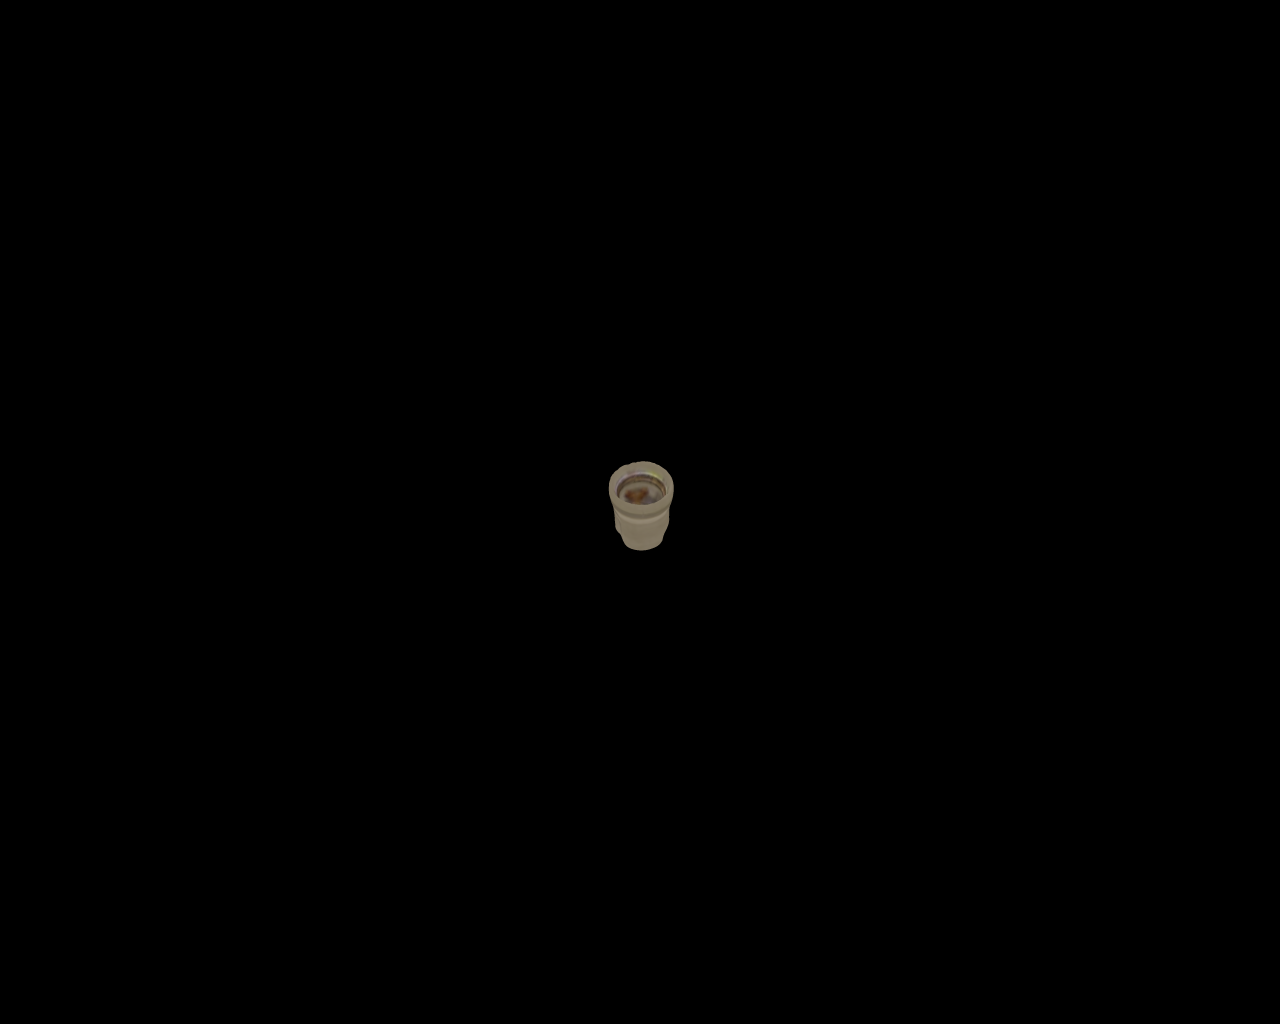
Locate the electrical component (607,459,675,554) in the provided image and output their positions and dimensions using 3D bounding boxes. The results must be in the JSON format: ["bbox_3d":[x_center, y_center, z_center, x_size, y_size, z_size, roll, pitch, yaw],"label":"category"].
[{"bbox_3d":[0.001,-0.003,0.650,0.040,0.040,0.046,0,-43,0],"label":"electrical component"}]
